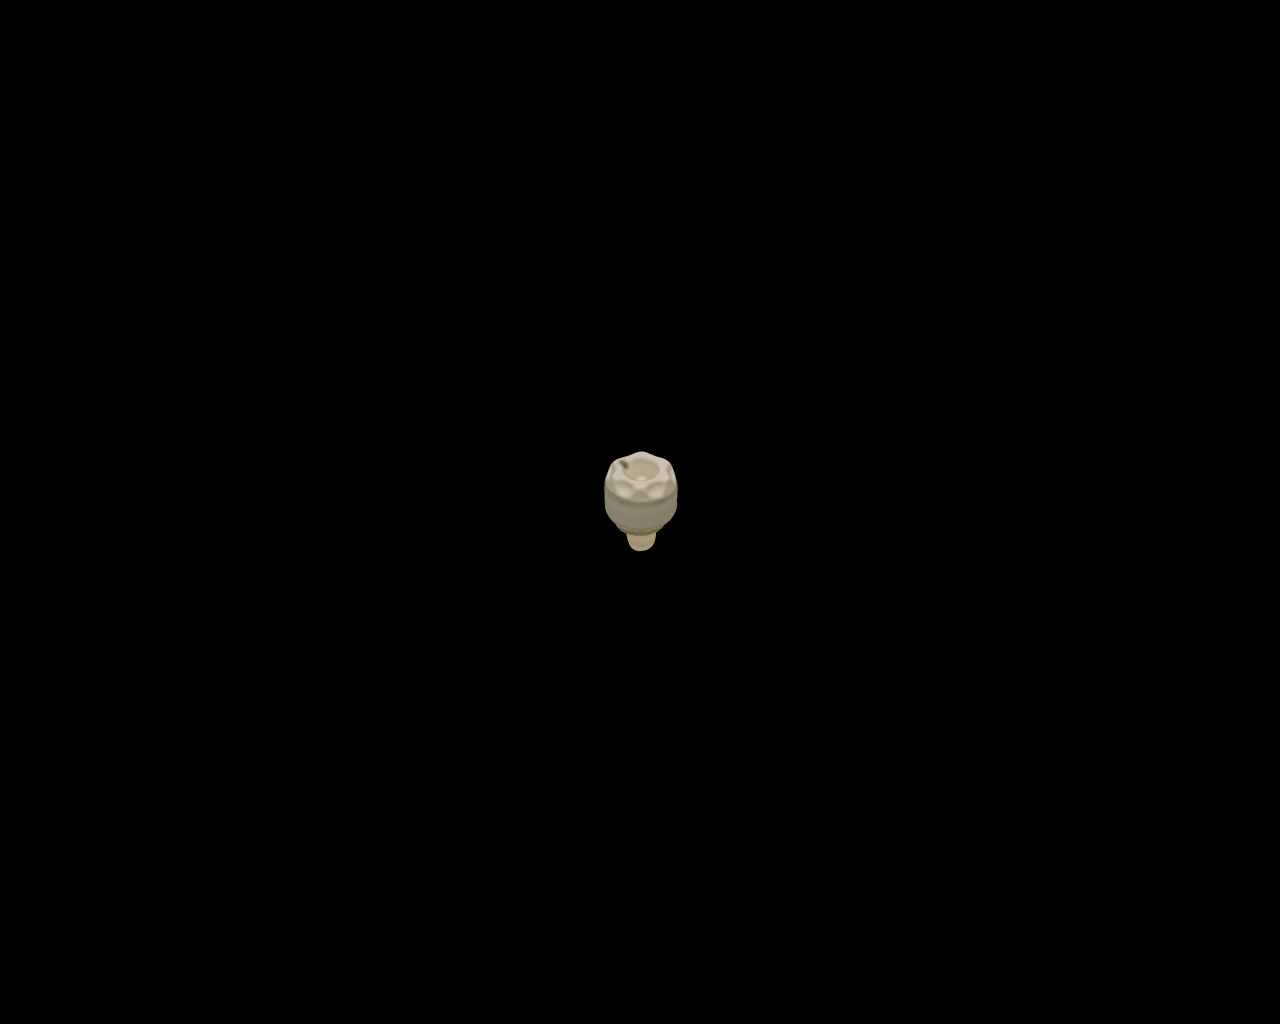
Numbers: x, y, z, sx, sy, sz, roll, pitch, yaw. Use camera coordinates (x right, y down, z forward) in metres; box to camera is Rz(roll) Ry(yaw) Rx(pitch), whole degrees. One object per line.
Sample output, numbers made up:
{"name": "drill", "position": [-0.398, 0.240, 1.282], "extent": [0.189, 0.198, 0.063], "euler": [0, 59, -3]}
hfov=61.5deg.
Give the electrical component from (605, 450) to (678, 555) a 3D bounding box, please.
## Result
{"name": "electrical component", "position": [0.001, -0.003, 0.650], "extent": [0.043, 0.062, 0.043], "euler": [0, 39, 0]}
